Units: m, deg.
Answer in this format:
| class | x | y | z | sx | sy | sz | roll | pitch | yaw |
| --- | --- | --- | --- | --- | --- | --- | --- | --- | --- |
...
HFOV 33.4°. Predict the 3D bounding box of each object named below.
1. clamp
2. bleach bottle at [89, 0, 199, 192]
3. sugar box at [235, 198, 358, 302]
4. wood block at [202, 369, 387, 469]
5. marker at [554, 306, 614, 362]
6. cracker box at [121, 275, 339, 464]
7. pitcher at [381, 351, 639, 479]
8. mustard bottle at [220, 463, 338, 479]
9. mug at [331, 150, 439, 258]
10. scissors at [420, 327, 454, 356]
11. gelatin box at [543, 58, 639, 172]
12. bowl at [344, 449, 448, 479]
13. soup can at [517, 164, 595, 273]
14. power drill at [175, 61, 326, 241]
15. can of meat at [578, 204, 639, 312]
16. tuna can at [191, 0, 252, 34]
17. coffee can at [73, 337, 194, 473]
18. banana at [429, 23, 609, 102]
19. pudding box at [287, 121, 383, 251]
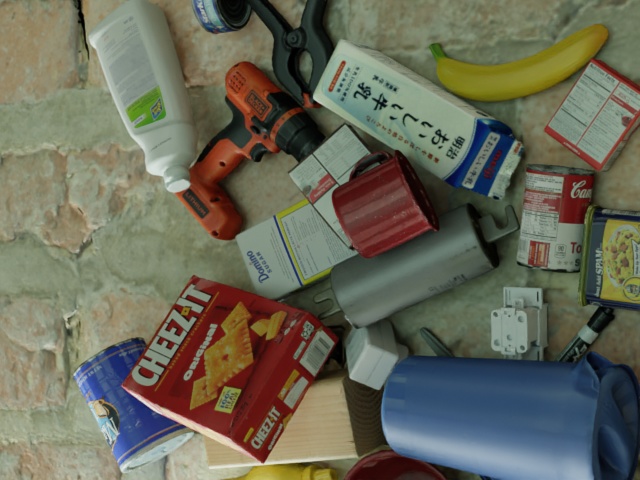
| class | x | y | z | sx | sy | sz | roll | pitch | yaw |
| --- | --- | --- | --- | --- | --- | --- | --- | --- | --- |
| clamp | -0.033 | -0.237 | 1.238 | 0.120 | 0.039 | 0.171 | 0 | 94 | 33 |
| bleach bottle | -0.208 | -0.168 | 1.300 | 0.103 | 0.068 | 0.251 | -32 | 63 | 28 |
| sugar box | -0.008 | 0.001 | 1.237 | 0.177 | 0.048 | 0.093 | -26 | 80 | 32 |
| wood block | -0.031 | 0.207 | 1.242 | 0.206 | 0.090 | 0.091 | -11 | 89 | 31 |
| marker | 0.261 | 0.114 | 1.097 | 0.020 | 0.020 | 0.121 | 43 | 114 | 21 |
| cracker box | -0.107 | 0.139 | 1.211 | 0.214 | 0.072 | 0.164 | 14 | 66 | 45 |
| pitcher | 0.189 | 0.189 | 1.068 | 0.243 | 0.144 | 0.149 | 2 | 70 | 37 |
| mustard bottle | -0.058 | 0.312 | 1.280 | 0.192 | 0.058 | 0.096 | -28 | 102 | 29 |
| mug | 0.062 | -0.042 | 1.095 | 0.081 | 0.093 | 0.117 | -27 | 53 | 14 |
| scissors | 0.170 | 0.188 | 1.160 | 0.202 | 0.016 | 0.096 | 34 | 110 | 25 |
| gelatin box | 0.278 | -0.124 | 1.061 | 0.073 | 0.030 | 0.089 | 41 | 113 | 24 |
| bowl | 0.101 | 0.308 | 1.188 | 0.162 | 0.055 | 0.162 | 3 | 95 | 31 |
| soup can | 0.236 | -0.022 | 1.073 | 0.069 | 0.068 | 0.102 | 10 | 99 | 30 |
| power drill | -0.081 | -0.091 | 1.269 | 0.184 | 0.057 | 0.188 | 48 | 113 | 24 |
| can of meat | 0.303 | 0.020 | 1.042 | 0.084 | 0.057 | 0.102 | 7 | 98 | 29 |
| tuna can | -0.115 | -0.287 | 1.256 | 0.034 | 0.086 | 0.086 | 0 | 94 | 29 |
| coffee can | -0.238 | 0.210 | 1.361 | 0.103 | 0.102 | 0.140 | -39 | 74 | 28 |
| banana | 0.199 | -0.179 | 1.101 | 0.198 | 0.037 | 0.069 | 0 | 95 | 32 |
| pudding box | 0.032 | -0.058 | 1.161 | 0.090 | 0.039 | 0.113 | -41 | 81 | 6 |
